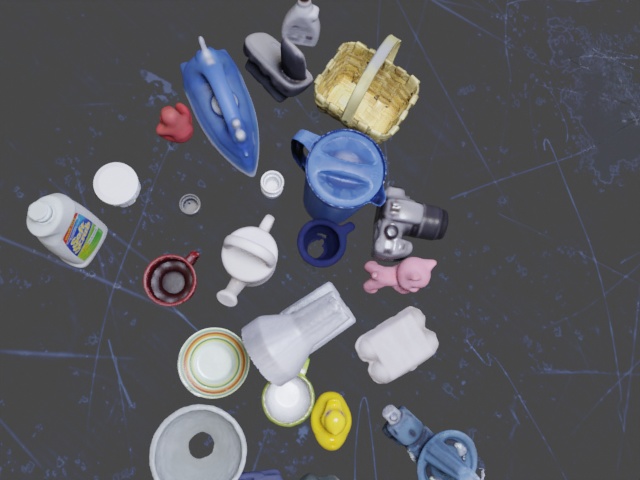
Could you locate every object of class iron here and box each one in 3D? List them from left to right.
[{"bbox_3d":[-0.177,-0.253,1.087,0.119,0.141,0.258,-24,85,-9],"label":"iron"}]

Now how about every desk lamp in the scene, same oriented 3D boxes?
[{"bbox_3d":[-0.030,0.154,1.007,0.203,0.213,0.118,-34,86,-10],"label":"desk lamp"}]

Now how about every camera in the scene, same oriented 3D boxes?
[{"bbox_3d":[0.177,-0.027,1.116,0.137,0.100,0.143,10,80,-5],"label":"camera"}]

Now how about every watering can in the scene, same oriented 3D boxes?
[{"bbox_3d":[-0.126,0.035,1.023,0.101,0.194,0.173,5,81,-6],"label":"watering can"}]

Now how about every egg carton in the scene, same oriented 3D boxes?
[{"bbox_3d":[0.148,0.202,1.094,0.150,0.069,0.107,-31,86,-10],"label":"egg carton"}]

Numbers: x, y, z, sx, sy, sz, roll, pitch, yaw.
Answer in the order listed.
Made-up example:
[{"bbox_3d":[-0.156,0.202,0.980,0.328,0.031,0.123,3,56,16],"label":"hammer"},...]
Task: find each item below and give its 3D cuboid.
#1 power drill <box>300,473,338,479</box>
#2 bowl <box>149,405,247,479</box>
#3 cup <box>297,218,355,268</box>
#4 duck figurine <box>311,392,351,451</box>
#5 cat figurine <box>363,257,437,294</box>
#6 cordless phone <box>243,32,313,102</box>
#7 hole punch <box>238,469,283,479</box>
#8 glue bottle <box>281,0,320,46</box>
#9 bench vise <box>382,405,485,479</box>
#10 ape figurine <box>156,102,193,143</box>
[{"bbox_3d":[0.042,0.481,0.969,0.229,0.208,0.076,43,79,1],"label":"power drill"},{"bbox_3d":[-0.214,0.375,1.023,0.167,0.074,0.167,1,81,-7],"label":"bowl"},{"bbox_3d":[0.010,0.004,1.095,0.118,0.095,0.092,-31,86,-10],"label":"cup"},{"bbox_3d":[0.024,0.336,1.051,0.077,0.086,0.104,2,81,-6],"label":"duck figurine"},{"bbox_3d":[0.153,0.067,1.091,0.128,0.117,0.067,-1,81,-7],"label":"cat figurine"},{"bbox_3d":[-0.078,-0.358,1.092,0.147,0.185,0.094,42,79,1],"label":"cordless phone"},{"bbox_3d":[-0.115,0.465,1.013,0.109,0.091,0.101,-5,82,-7],"label":"hole punch"},{"bbox_3d":[-0.033,-0.437,1.116,0.078,0.173,0.037,10,80,-5],"label":"glue bottle"},{"bbox_3d":[0.194,0.380,0.997,0.207,0.219,0.121,24,80,-2],"label":"bench vise"},{"bbox_3d":[-0.280,-0.228,1.096,0.078,0.092,0.076,-32,86,-10],"label":"ape figurine"}]
